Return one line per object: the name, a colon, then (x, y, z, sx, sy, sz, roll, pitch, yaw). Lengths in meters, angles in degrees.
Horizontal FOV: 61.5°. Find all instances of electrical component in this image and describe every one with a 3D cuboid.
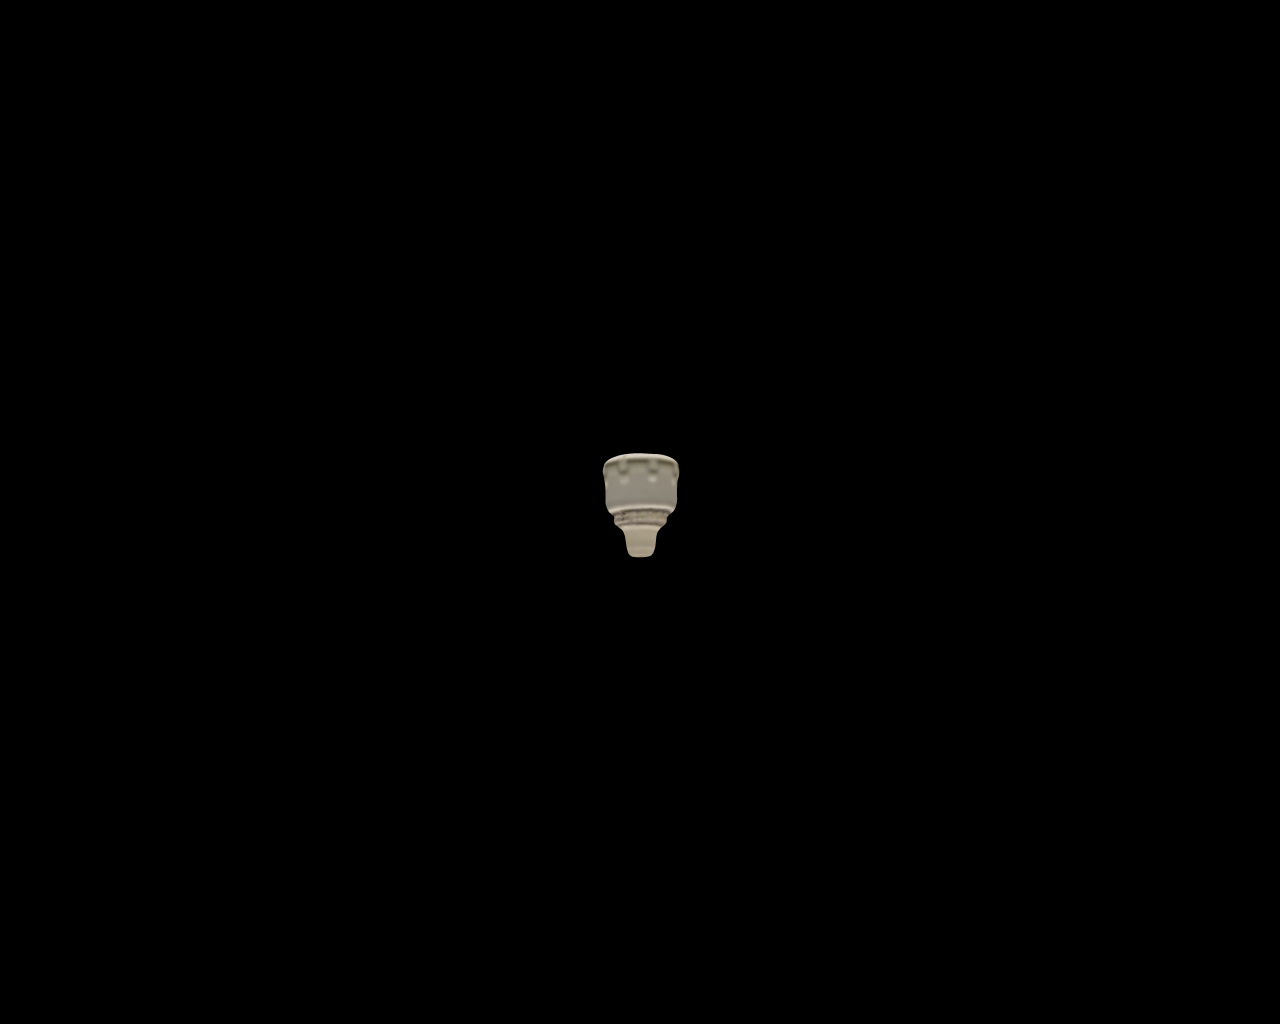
electrical component: (0.001, -0.003, 0.650, 0.048, 0.062, 0.048, 0, -10, 0)
